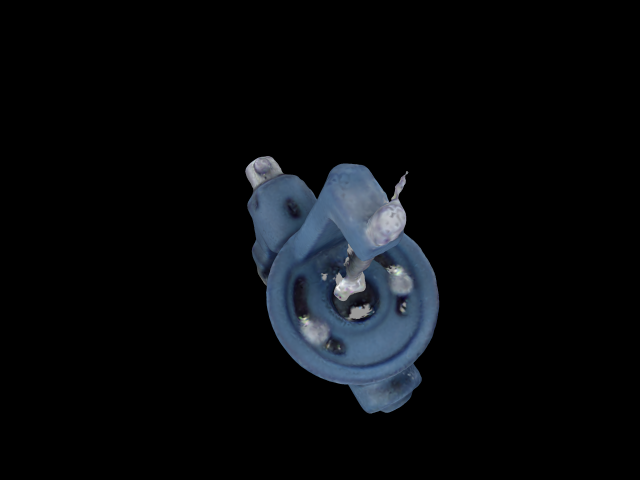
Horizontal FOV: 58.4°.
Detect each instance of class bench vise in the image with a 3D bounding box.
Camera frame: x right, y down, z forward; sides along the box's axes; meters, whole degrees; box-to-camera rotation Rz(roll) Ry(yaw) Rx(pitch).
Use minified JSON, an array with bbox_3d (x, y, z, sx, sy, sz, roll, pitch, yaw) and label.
[{"bbox_3d":[-0.004,0.009,0.395,0.207,0.220,0.122,36,65,20],"label":"bench vise"}]
